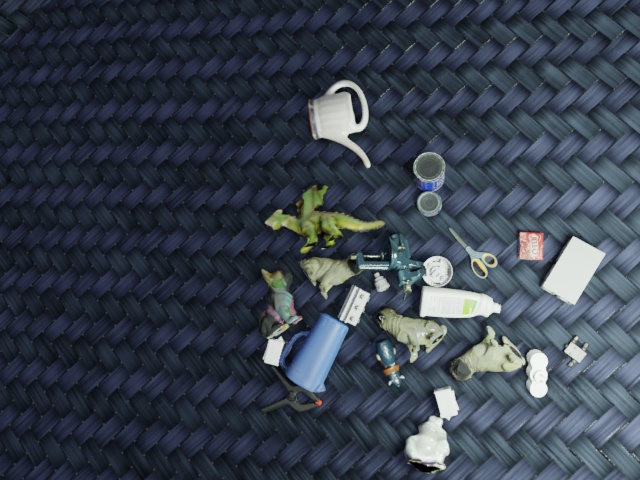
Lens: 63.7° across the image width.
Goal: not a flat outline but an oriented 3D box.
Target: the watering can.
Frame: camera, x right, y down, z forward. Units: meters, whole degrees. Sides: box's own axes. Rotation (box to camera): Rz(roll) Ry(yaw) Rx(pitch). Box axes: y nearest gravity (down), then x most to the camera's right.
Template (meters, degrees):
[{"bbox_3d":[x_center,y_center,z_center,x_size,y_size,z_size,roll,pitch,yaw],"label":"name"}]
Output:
[{"bbox_3d":[0.068,-0.413,1.862,0.224,0.103,0.351,-9,77,11],"label":"watering can"}]

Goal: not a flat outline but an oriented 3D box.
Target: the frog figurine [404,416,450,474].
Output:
[{"bbox_3d":[0.338,0.641,1.626,0.137,0.120,0.163,-3,44,20],"label":"frog figurine"}]

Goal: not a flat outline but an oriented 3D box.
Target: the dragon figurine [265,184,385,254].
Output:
[{"bbox_3d":[0.006,-0.092,1.823,0.409,0.120,0.247,-17,69,7],"label":"dragon figurine"}]
